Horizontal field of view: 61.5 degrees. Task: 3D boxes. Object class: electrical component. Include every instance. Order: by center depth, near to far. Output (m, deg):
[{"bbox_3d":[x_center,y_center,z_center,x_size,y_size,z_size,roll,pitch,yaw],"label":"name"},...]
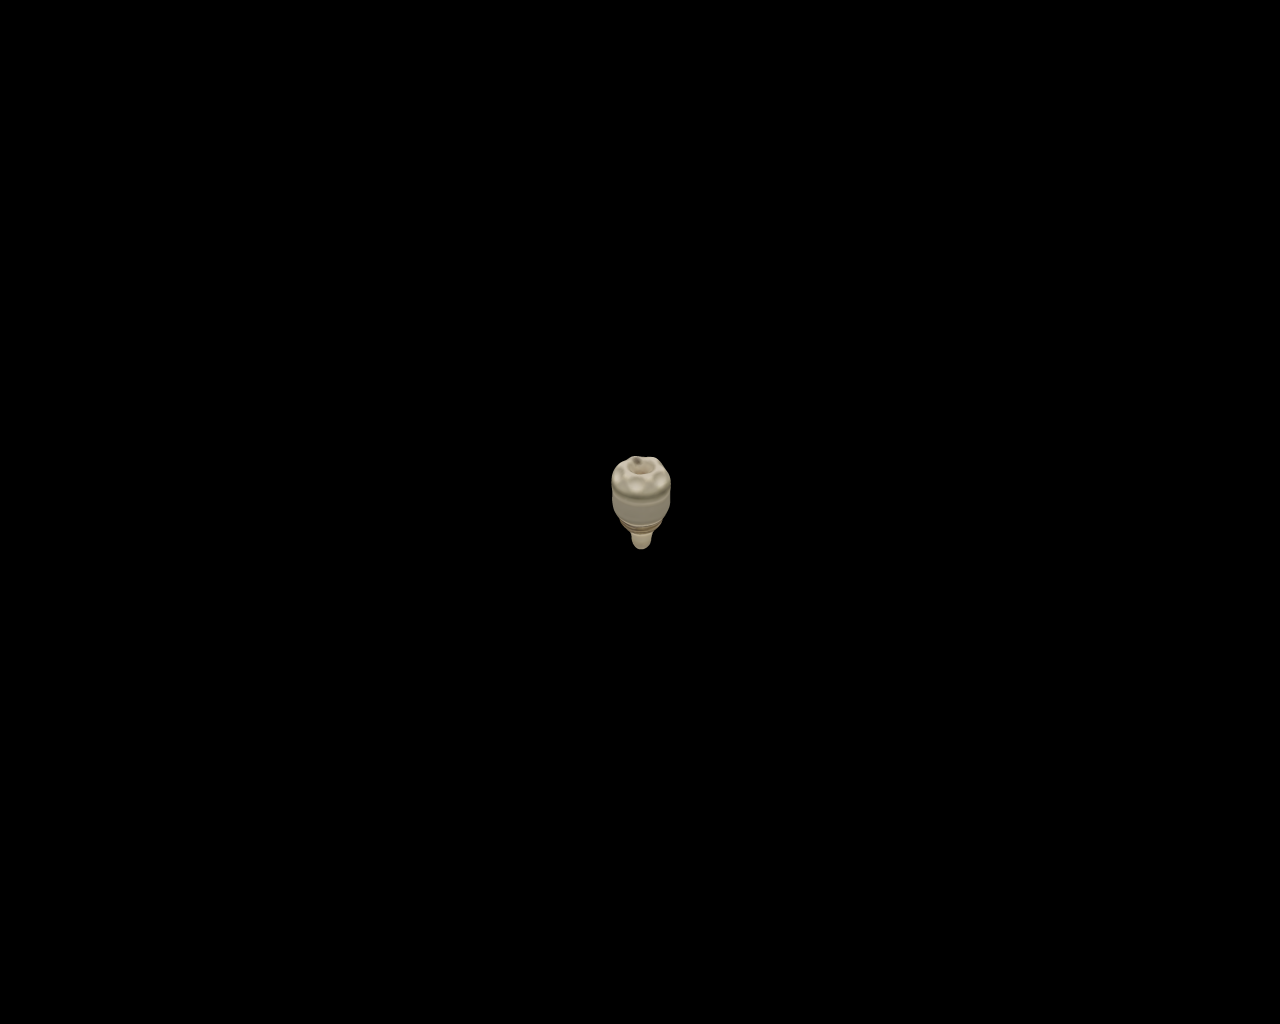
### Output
[{"bbox_3d":[0.001,-0.003,0.650,0.035,0.061,0.035,0,36,0],"label":"electrical component"}]
